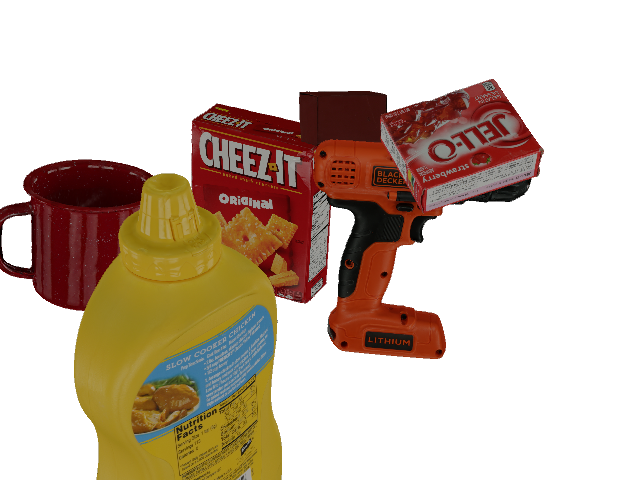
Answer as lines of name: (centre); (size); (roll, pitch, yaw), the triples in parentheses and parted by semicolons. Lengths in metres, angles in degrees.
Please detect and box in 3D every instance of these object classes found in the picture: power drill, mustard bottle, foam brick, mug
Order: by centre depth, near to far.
mustard bottle: (-0.060, 0.058, 0.465); (0.058, 0.192, 0.096); (30, 43, 36)
mug: (-0.172, -0.002, 0.745); (0.117, 0.081, 0.093); (-7, 27, -27)
power drill: (0.081, 0.006, 0.923); (0.184, 0.188, 0.057); (5, 16, 1)
foam brick: (0.023, -0.124, 1.081); (0.078, 0.051, 0.053); (-3, 13, -19)

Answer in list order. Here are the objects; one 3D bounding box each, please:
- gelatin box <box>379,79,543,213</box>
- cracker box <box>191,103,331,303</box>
gelatin box: (0.094, -0.065, 0.721); (0.089, 0.073, 0.030); (-18, -36, -9)
cracker box: (-0.074, -0.043, 1.303); (0.164, 0.214, 0.072); (15, 32, 20)
